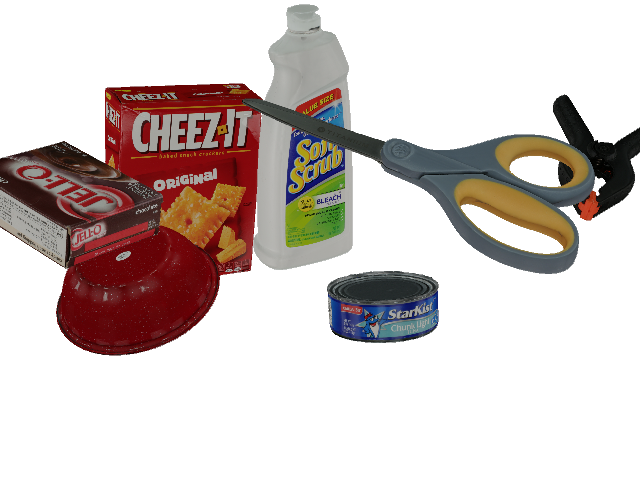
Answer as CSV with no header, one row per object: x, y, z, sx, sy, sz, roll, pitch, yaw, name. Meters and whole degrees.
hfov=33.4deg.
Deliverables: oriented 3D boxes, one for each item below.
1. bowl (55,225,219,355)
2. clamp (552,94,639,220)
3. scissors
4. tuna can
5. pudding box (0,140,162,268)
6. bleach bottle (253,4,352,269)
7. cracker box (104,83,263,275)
-0.180,0.032,1.011,0.162,0.055,0.162,-7,41,6,bowl
0.288,-0.093,1.138,0.120,0.039,0.171,18,47,19,clamp
0.061,-0.051,0.581,0.202,0.016,0.096,36,58,25,scissors
0.048,0.050,0.820,0.086,0.034,0.086,-3,13,0,tuna can
-0.186,-0.028,0.775,0.114,0.039,0.089,26,30,30,pudding box
-0.020,-0.100,1.033,0.102,0.251,0.068,-14,30,-20,bleach bottle
-0.154,-0.062,1.193,0.164,0.214,0.072,-6,25,-26,cracker box
